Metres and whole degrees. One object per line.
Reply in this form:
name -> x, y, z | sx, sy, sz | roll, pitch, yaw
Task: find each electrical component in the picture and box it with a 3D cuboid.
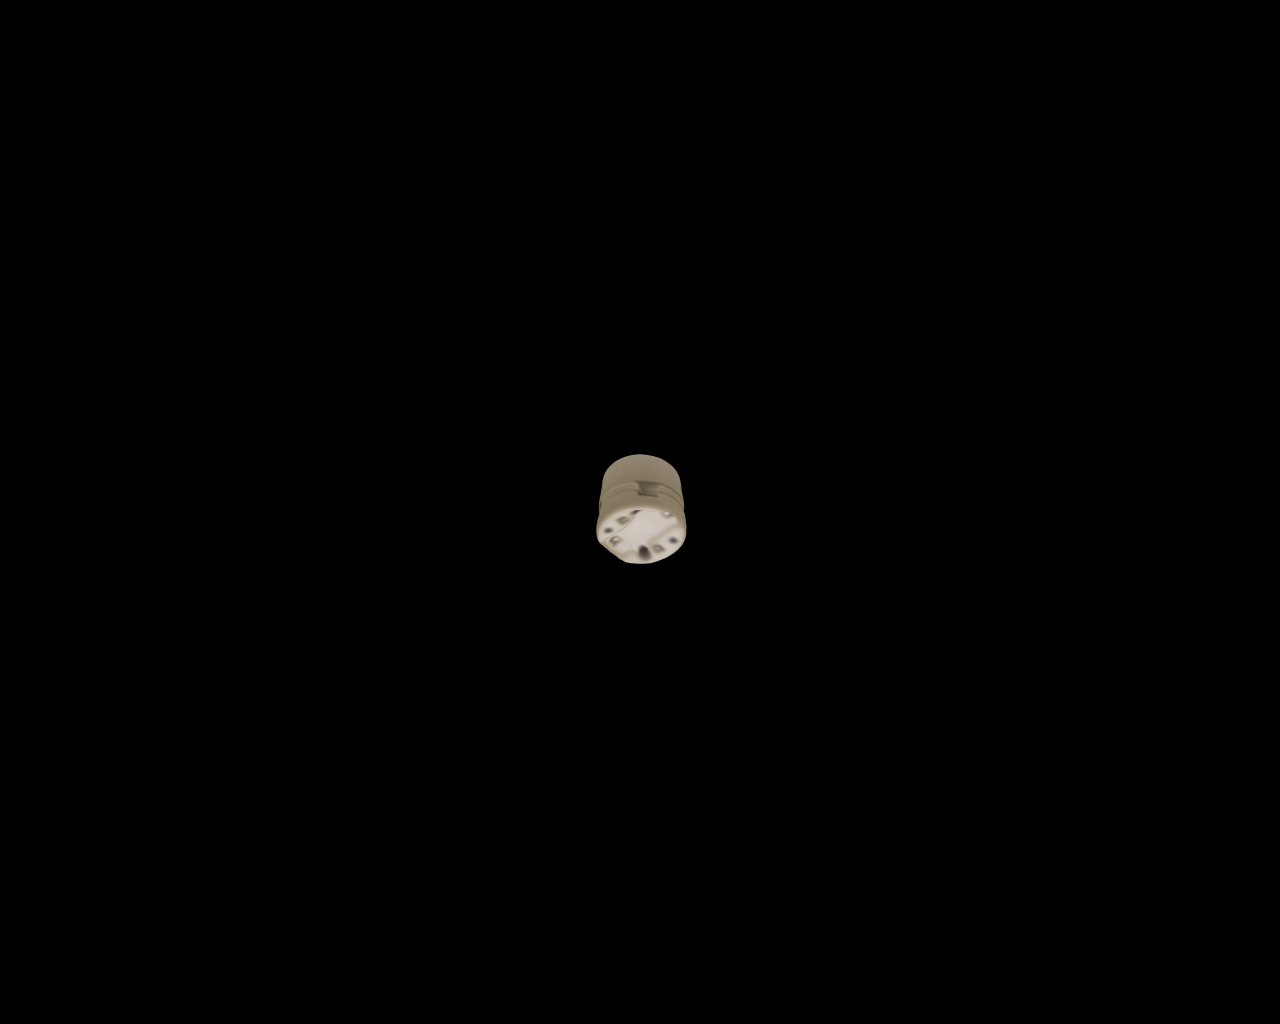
electrical component -> 0.001, -0.003, 0.650 | 0.055, 0.047, 0.055 | 0, -43, 0
